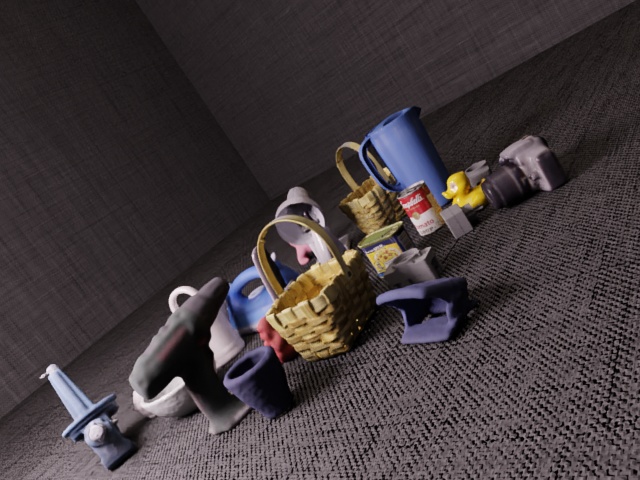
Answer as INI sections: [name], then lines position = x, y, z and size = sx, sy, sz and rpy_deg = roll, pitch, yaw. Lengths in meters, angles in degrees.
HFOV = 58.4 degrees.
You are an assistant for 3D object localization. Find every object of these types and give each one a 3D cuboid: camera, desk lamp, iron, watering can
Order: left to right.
[watering can]
position = -0.263, 0.184, 1.289
size = 0.101, 0.194, 0.173
rpy_deg = -32, 11, 8
[iron]
position = -0.151, 0.129, 1.346
size = 0.257, 0.141, 0.119
rpy_deg = -27, 13, 30
[desk lamp]
position = -0.021, -0.032, 1.476
size = 0.118, 0.214, 0.203
rpy_deg = -31, 12, 13
[camera]
position = 0.366, -0.128, 1.078
size = 0.137, 0.101, 0.143
rpy_deg = -32, 11, 6

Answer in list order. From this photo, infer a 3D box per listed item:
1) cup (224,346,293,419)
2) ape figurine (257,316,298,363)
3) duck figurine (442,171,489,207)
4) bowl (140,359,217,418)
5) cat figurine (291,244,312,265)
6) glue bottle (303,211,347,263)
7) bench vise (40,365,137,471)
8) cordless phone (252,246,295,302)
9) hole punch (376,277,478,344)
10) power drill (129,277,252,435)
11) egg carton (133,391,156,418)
[cup]
position = -0.088, 0.223, 0.890
size = 0.092, 0.095, 0.117
rpy_deg = -34, 11, -4
[ape figurine]
position = -0.082, 0.181, 1.059
size = 0.076, 0.092, 0.077
rpy_deg = -34, 11, 0
[duck figurine]
position = 0.303, -0.103, 1.188
size = 0.104, 0.086, 0.077
rpy_deg = -33, 11, 2
[bowl]
position = -0.264, 0.296, 1.131
size = 0.167, 0.075, 0.167
rpy_deg = -32, 11, 8
[cat figurine]
position = -0.031, -0.010, 1.661
size = 0.127, 0.118, 0.067
rpy_deg = -32, 12, 9
[glue bottle]
position = 0.012, 0.005, 1.329
size = 0.037, 0.173, 0.078
rpy_deg = -25, 15, 38
[bench vise]
position = -0.452, 0.333, 1.130
size = 0.206, 0.220, 0.122
rpy_deg = -21, 17, 47
[cordless phone]
position = -0.098, 0.108, 1.169
size = 0.094, 0.185, 0.147
rpy_deg = -31, 12, 15
[hole punch]
position = 0.149, 0.085, 0.813
size = 0.101, 0.091, 0.108
rpy_deg = -42, 14, -36
[power drill]
position = -0.190, 0.205, 0.959
size = 0.230, 0.208, 0.075
rpy_deg = -41, 14, -34
[egg carton]
position = -0.339, 0.319, 1.258
size = 0.107, 0.069, 0.150
rpy_deg = -29, 12, 23
